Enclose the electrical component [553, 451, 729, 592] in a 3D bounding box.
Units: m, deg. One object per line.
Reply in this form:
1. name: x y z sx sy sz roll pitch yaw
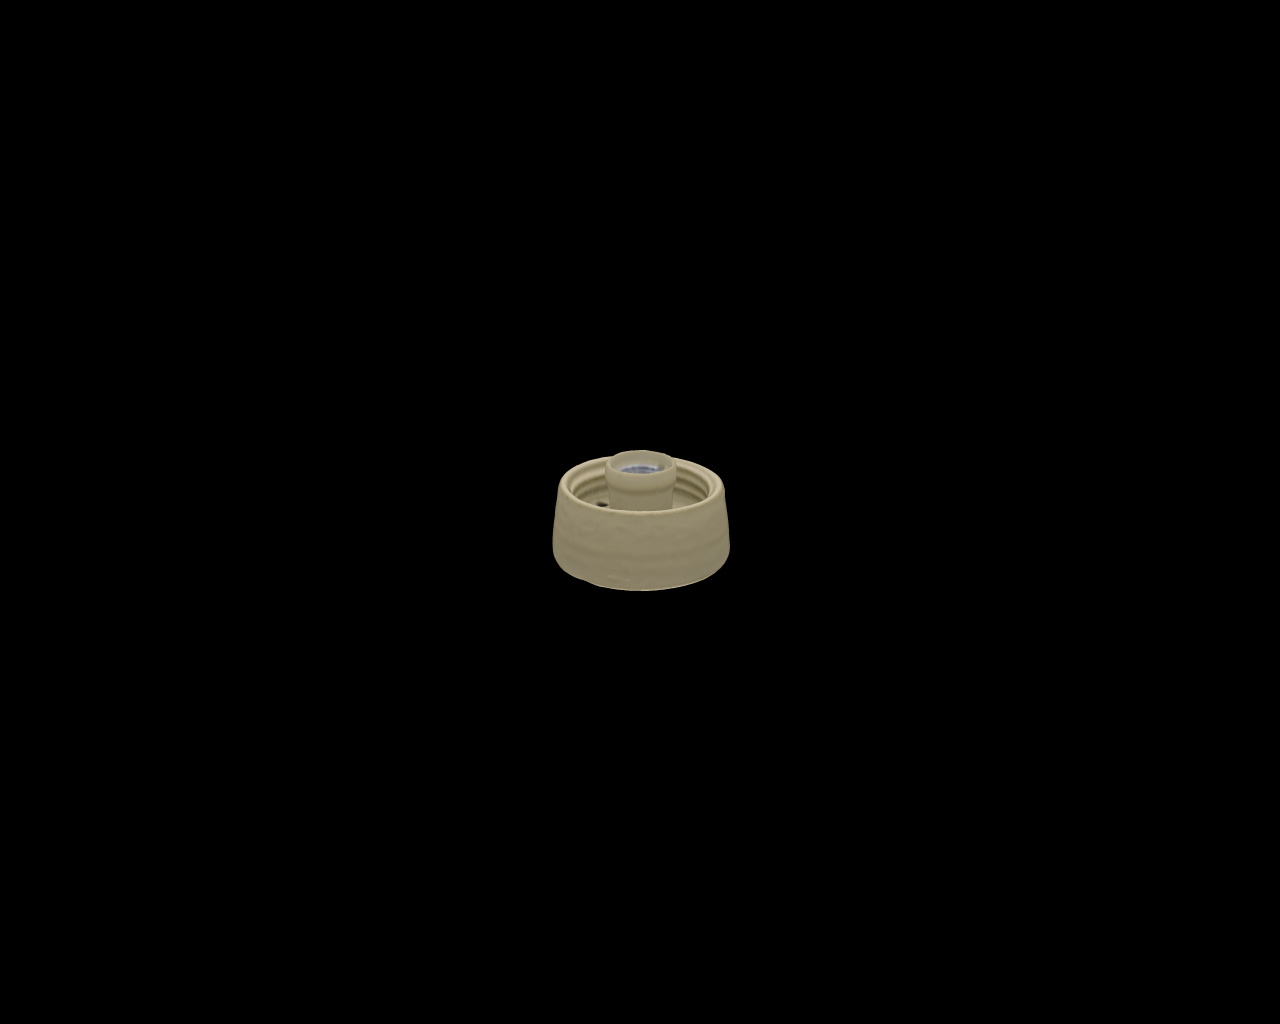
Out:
1. electrical component: 0.001 -0.003 0.650 0.108 0.060 0.108 0 23 0
